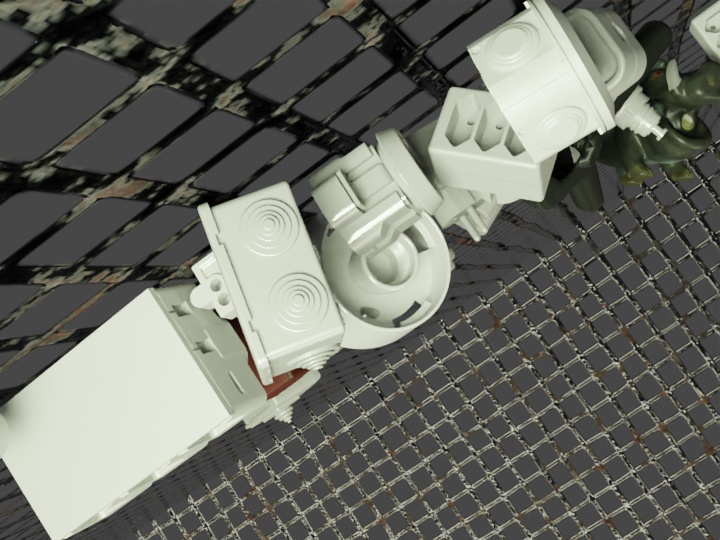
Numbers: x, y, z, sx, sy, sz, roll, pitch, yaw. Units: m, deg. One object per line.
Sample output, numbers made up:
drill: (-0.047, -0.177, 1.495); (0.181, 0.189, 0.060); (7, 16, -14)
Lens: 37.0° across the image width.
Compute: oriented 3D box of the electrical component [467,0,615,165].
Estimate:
electrical component: (0.096, -0.100, 0.568); (0.051, 0.080, 0.080); (-30, 174, 13)

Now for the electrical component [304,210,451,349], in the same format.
electrical component: (0.006, 0.000, 0.697); (0.099, 0.099, 0.064); (-31, -179, -26)

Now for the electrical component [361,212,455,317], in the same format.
electrical component: (0.000, 0.000, 0.781); (0.109, 0.056, 0.109); (-33, -172, -10)

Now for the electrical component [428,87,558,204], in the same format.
electrical component: (0.084, -0.065, 0.645); (0.076, 0.066, 0.047); (65, 41, -59)

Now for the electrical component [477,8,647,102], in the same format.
electrical component: (0.128, -0.118, 0.675); (0.095, 0.053, 0.059); (-39, 171, 32)

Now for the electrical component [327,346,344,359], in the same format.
electrical component: (-0.047, 0.054, 1.002); (0.078, 0.057, 0.113); (-30, 172, -27)

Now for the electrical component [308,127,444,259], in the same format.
electrical component: (0.011, -0.046, 0.623); (0.057, 0.058, 0.078); (-34, 166, 9)

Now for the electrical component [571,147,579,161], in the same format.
electrical component: (0.159, -0.099, 0.940); (0.047, 0.055, 0.055); (-27, 170, -24)

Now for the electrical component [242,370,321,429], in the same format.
electrical component: (-0.078, 0.081, 0.891); (0.061, 0.096, 0.062); (-29, 171, -38)

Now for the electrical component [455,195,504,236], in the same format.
electrical component: (0.092, -0.075, 0.813); (0.073, 0.052, 0.138); (-59, 173, -3)

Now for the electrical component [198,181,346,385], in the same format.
electrical component: (-0.045, 0.008, 0.569); (0.048, 0.099, 0.099); (-21, 170, -7)

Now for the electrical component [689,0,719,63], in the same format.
electrical component: (0.340, -0.198, 0.968); (0.047, 0.083, 0.076); (-36, 173, 12)

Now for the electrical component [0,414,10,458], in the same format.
electrical component: (-0.220, 0.095, 0.588); (0.044, 0.044, 0.065); (-35, 177, 6)

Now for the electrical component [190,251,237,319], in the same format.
electrical component: (-0.065, 0.004, 0.658); (0.066, 0.048, 0.055); (-36, 165, 10)

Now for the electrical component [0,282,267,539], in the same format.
electrical component: (-0.143, 0.086, 0.663); (0.150, 0.089, 0.062); (-37, 172, 19)

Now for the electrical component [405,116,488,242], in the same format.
electrical component: (0.059, -0.053, 0.704); (0.047, 0.076, 0.065); (-32, 172, -16)

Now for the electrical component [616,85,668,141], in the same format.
electrical component: (0.224, -0.137, 0.902); (0.040, 0.078, 0.040); (-47, 170, -11)
